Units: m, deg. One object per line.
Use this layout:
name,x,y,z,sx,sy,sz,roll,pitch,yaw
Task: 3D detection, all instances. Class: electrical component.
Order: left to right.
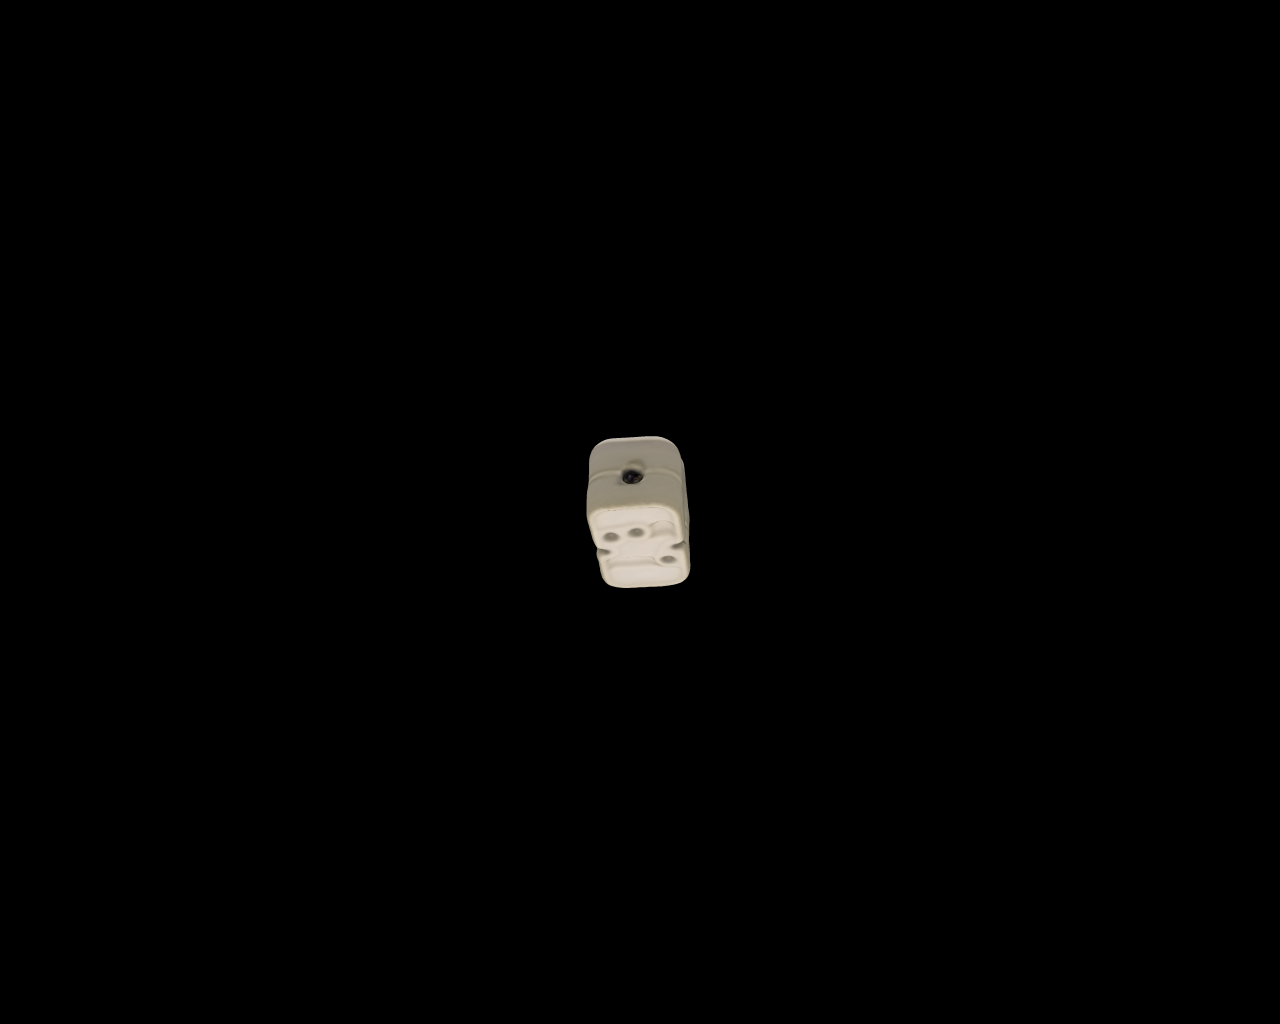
electrical component,0.001,-0.003,0.650,0.054,0.059,0.095,-3,-33,5
